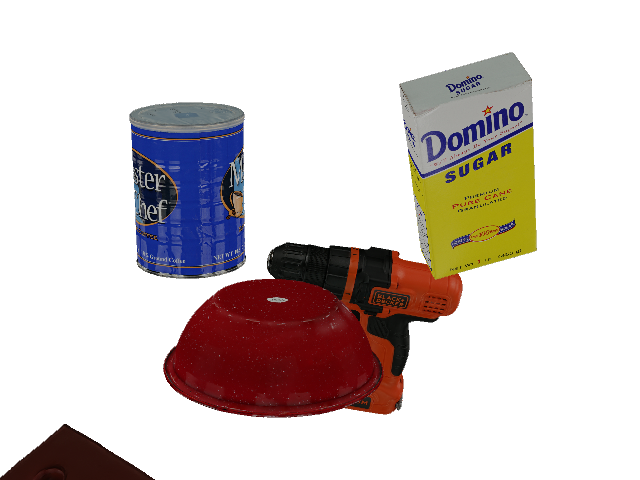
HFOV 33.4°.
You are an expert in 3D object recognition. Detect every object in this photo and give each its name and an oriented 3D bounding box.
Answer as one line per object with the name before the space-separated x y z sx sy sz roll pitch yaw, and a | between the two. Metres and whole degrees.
power drill | 0.030 0.085 1.041 0.184 0.188 0.057 11 42 -1
sugar box | 0.119 -0.054 0.837 0.093 0.176 0.048 -17 45 -3
foam brick | -0.095 0.126 0.450 0.078 0.051 0.052 23 45 30
coffee can | -0.120 -0.048 0.976 0.103 0.140 0.103 0 18 0
bowl | -0.033 0.068 0.774 0.162 0.055 0.162 2 17 -1
